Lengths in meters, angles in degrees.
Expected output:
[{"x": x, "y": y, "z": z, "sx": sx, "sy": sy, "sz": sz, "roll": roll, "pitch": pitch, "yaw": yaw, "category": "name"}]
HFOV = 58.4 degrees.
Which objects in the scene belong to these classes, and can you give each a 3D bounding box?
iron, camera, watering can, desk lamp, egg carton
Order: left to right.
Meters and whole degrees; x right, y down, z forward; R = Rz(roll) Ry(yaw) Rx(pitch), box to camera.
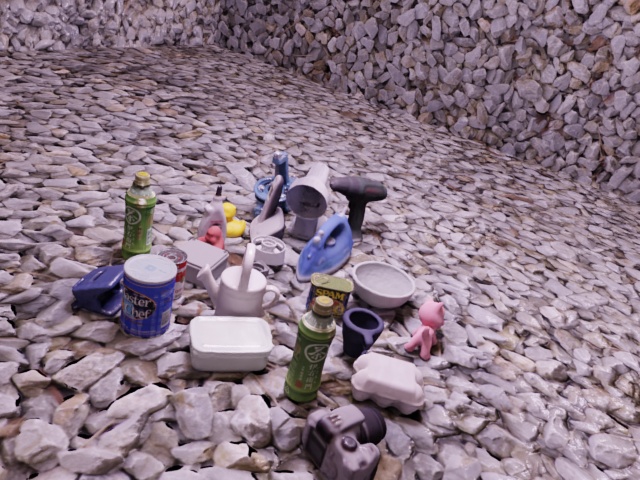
[{"x": -0.173, "y": 0.097, "z": 1.229, "sx": 0.173, "sy": 0.194, "sz": 0.100, "roll": 0, "pitch": 31, "yaw": -25, "category": "watering can"}, {"x": -0.030, "y": -0.108, "z": 1.660, "sx": 0.118, "sy": 0.213, "sz": 0.203, "roll": 16, "pitch": 27, "yaw": 4, "category": "desk lamp"}, {"x": 0.014, "y": 0.006, "z": 1.548, "sx": 0.118, "sy": 0.141, "sz": 0.259, "roll": 22, "pitch": 28, "yaw": 15, "category": "iron"}, {"x": 0.061, "y": 0.342, "z": 0.987, "sx": 0.137, "sy": 0.101, "sz": 0.142, "roll": -9, "pitch": 35, "yaw": -37, "category": "camera"}, {"x": 0.137, "y": 0.289, "z": 1.157, "sx": 0.150, "sy": 0.069, "sz": 0.107, "roll": 15, "pitch": 27, "yaw": 1, "category": "egg carton"}]

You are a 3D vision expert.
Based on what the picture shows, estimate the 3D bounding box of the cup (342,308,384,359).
[{"x": 0.088, "y": 0.217, "z": 1.239, "sx": 0.092, "sy": 0.095, "sz": 0.117, "roll": 7, "pitch": 28, "yaw": -13, "category": "cup"}]

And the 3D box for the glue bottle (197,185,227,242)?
[{"x": -0.276, "y": -0.065, "z": 1.504, "sx": 0.078, "sy": 0.173, "sz": 0.037, "roll": -8, "pitch": 35, "yaw": -36, "category": "glue bottle"}]

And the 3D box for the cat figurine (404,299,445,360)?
[{"x": 0.254, "y": 0.196, "z": 1.336, "sx": 0.067, "sy": 0.118, "sz": 0.128, "roll": 21, "pitch": 28, "yaw": 13, "category": "cat figurine"}]

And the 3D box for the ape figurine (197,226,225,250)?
[{"x": -0.275, "y": 0.006, "z": 1.460, "sx": 0.076, "sy": 0.092, "sz": 0.077, "roll": -10, "pitch": 36, "yaw": -39, "category": "ape figurine"}]

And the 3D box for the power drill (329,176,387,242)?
[{"x": 0.098, "y": -0.096, "z": 1.706, "sx": 0.230, "sy": 0.208, "sz": 0.075, "roll": -12, "pitch": 37, "yaw": -41, "category": "power drill"}]

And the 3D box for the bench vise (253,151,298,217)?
[{"x": -0.129, "y": -0.183, "z": 1.744, "sx": 0.121, "sy": 0.220, "sz": 0.207, "roll": 15, "pitch": 27, "yaw": 2, "category": "bench vise"}]

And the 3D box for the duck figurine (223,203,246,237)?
[{"x": -0.256, "y": -0.061, "z": 1.601, "sx": 0.104, "sy": 0.086, "sz": 0.077, "roll": 11, "pitch": 28, "yaw": -7, "category": "duck figurine"}]

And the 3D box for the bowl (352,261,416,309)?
[{"x": 0.155, "y": 0.127, "z": 1.464, "sx": 0.167, "sy": 0.075, "sz": 0.167, "roll": 12, "pitch": 28, "yaw": -6, "category": "bowl"}]

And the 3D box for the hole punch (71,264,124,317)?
[{"x": -0.459, "y": 0.095, "z": 1.205, "sx": 0.101, "sy": 0.091, "sz": 0.109, "roll": 16, "pitch": 27, "yaw": 3, "category": "hole punch"}]

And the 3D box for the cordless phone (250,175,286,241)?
[{"x": -0.135, "y": -0.078, "z": 1.583, "sx": 0.094, "sy": 0.185, "sz": 0.147, "roll": 6, "pitch": 29, "yaw": -16, "category": "cordless phone"}]
